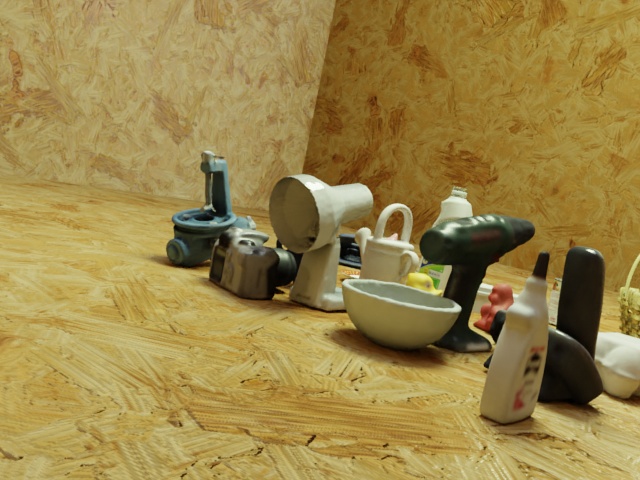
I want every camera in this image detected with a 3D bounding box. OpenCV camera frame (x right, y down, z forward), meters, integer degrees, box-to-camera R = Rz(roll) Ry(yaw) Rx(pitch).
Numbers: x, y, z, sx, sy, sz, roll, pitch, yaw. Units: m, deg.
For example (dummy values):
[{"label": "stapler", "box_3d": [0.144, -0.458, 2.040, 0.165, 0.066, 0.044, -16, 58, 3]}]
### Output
[{"label": "camera", "box_3d": [-0.101, 0.037, 0.971, 0.137, 0.101, 0.142, 8, 6, -35]}]

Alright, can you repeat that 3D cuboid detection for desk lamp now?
[{"label": "desk lamp", "box_3d": [0.009, 0.003, 0.949, 0.117, 0.213, 0.204, 16, 7, 43]}]

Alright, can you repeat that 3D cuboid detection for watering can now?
[{"label": "watering can", "box_3d": [0.134, 0.020, 1.170, 0.172, 0.194, 0.101, 14, 6, 30]}]

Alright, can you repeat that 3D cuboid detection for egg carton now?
[{"label": "egg carton", "box_3d": [0.425, 0.174, 0.801, 0.151, 0.069, 0.107, 8, 6, -38]}]

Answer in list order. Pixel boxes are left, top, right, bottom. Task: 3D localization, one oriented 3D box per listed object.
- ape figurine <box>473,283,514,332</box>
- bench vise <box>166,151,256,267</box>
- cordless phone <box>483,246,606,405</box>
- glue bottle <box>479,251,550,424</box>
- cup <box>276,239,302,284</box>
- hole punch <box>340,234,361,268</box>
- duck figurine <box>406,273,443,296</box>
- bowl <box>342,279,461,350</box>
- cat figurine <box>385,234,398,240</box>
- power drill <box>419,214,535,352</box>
[{"label": "ape figurine", "box_3d": [0.321, 0.122, 1.029, 0.076, 0.092, 0.078, 13, 5, 20]}, {"label": "bench vise", "box_3d": [-0.207, -0.059, 1.125, 0.121, 0.220, 0.208, 13, 5, 15]}, {"label": "cordless phone", "box_3d": [0.286, 0.095, 0.709, 0.094, 0.185, 0.147, 9, 5, -26]}, {"label": "glue bottle", "box_3d": [0.207, 0.096, 0.580, 0.037, 0.173, 0.078, 15, 6, 40]}, {"label": "cup", "box_3d": [-0.032, 0.045, 1.080, 0.118, 0.095, 0.091, 10, 5, -20]}, {"label": "hole punch", "box_3d": [0.099, 0.029, 1.599, 0.108, 0.091, 0.101, 12, 5, 12]}, {"label": "duck figurine", "box_3d": [0.157, 0.097, 0.967, 0.104, 0.086, 0.078, 13, 5, 16]}, {"label": "bowl", "box_3d": [0.105, 0.108, 0.788, 0.167, 0.075, 0.167, 11, 5, -1]}, {"label": "cat figurine", "box_3d": [0.188, 0.041, 1.506, 0.067, 0.118, 0.127, 8, 6, -35]}, {"label": "power drill", "box_3d": [0.233, 0.058, 0.868, 0.230, 0.208, 0.075, 7, 6, -39]}]
